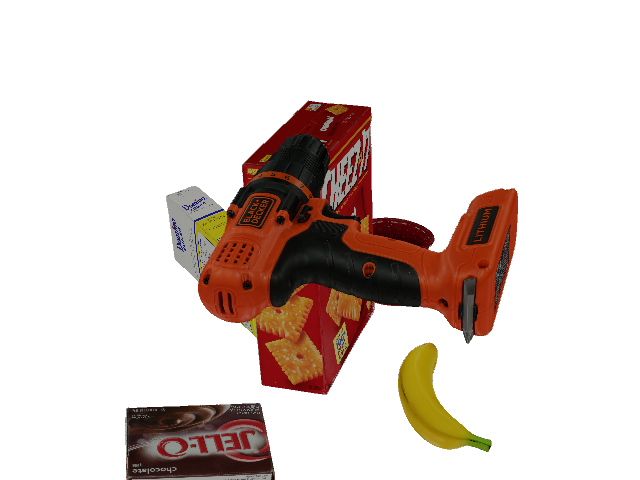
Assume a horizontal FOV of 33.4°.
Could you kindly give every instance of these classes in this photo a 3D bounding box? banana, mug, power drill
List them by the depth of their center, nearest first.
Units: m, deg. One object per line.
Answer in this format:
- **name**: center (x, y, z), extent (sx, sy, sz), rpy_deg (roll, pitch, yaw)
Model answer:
- **power drill**: center (0.031, -0.007, 0.703), extent (0.188, 0.057, 0.184), rpy_deg (6, 40, 16)
- **banana**: center (0.116, 0.167, 1.137), extent (0.069, 0.037, 0.198), rpy_deg (11, 24, -18)
- **mug**: center (0.098, 0.031, 1.301), extent (0.117, 0.081, 0.093), rpy_deg (20, 27, 27)

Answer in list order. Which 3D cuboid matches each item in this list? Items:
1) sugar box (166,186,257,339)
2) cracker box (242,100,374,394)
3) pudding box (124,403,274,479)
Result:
- **sugar box**: center (-0.101, 0.020, 1.144), extent (0.048, 0.093, 0.176), rpy_deg (-22, 41, -25)
- **cracker box**: center (-0.002, 0.003, 0.954), extent (0.072, 0.214, 0.164), rpy_deg (7, 28, 17)
- **pudding box**: center (-0.096, 0.168, 0.837), extent (0.113, 0.039, 0.090), rpy_deg (-2, 25, -9)
